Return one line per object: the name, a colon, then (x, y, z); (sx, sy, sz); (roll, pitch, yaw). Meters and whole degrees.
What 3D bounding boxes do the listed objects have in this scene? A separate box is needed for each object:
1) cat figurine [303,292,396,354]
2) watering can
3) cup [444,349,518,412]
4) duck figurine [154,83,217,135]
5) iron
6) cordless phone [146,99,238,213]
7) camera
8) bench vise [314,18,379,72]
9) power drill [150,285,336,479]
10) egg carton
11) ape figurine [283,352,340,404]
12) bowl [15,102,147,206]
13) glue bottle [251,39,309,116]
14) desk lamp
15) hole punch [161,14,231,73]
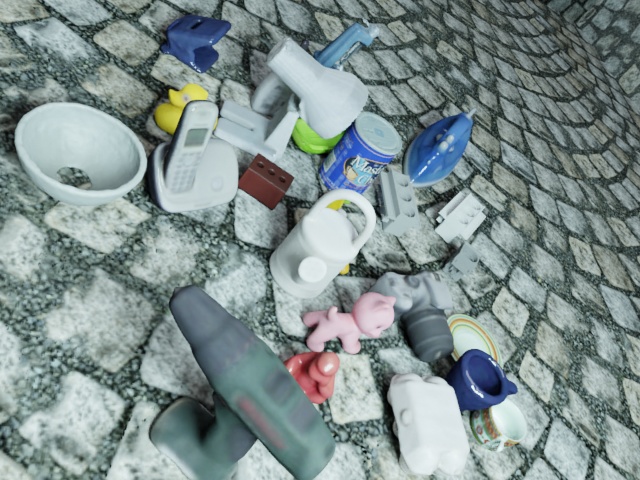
cat figurine: (0.055, 0.115, 0.854); (0.128, 0.117, 0.067); (7, 51, -33)
watering can: (0.010, 0.004, 0.858); (0.101, 0.193, 0.173); (20, 45, -22)
cup: (0.244, 0.236, 0.911); (0.118, 0.094, 0.091); (22, 44, -21)
duck figurine: (-0.217, -0.224, 0.967); (0.105, 0.086, 0.077); (6, 52, -34)
iron: (0.280, -0.215, 1.300); (0.118, 0.141, 0.259); (41, 40, 0)
cordless phone: (-0.168, -0.129, 0.845); (0.148, 0.184, 0.094); (-18, 67, -45)
camera: (0.164, 0.124, 0.944); (0.144, 0.100, 0.136); (8, 51, -33)
bench vise: (0.014, -0.348, 1.151); (0.208, 0.219, 0.121); (-16, 66, -45)
power drill: (-0.101, 0.176, 0.610); (0.229, 0.208, 0.076); (42, 40, 1)
egg carton: (0.153, 0.267, 0.833); (0.107, 0.069, 0.150); (14, 47, -28)
ape figurine: (-0.007, 0.178, 0.770); (0.078, 0.092, 0.076); (47, 41, 7)
bowl: (-0.329, -0.104, 0.783); (0.168, 0.074, 0.167); (21, 44, -22)
glue bottle: (-0.065, -0.311, 1.094); (0.078, 0.173, 0.037); (10, 49, -31)
desk lamp: (-0.050, -0.238, 1.010); (0.204, 0.213, 0.118); (23, 44, -20)
hole punch: (-0.236, -0.390, 1.095); (0.101, 0.091, 0.109); (32, 41, -11)
